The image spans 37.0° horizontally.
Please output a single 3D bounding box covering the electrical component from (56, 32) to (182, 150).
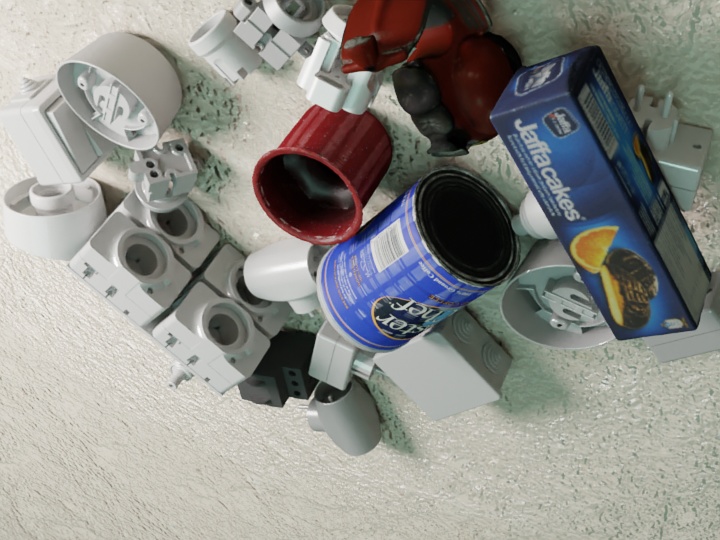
[{"bbox_3d":[-0.200,-0.146,0.894,0.099,0.064,0.099,17,137,16],"label":"electrical component"}]

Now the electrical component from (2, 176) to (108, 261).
[{"bbox_3d":[-0.287,-0.049,1.018,0.099,0.099,0.064,14,124,19],"label":"electrical component"}]

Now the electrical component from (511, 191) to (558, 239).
[{"bbox_3d":[0.140,-0.043,0.810,0.048,0.048,0.062,43,145,-14],"label":"electrical component"}]

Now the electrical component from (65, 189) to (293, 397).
[{"bbox_3d":[-0.160,0.013,0.996,0.186,0.105,0.060,42,138,-13],"label":"electrical component"}]

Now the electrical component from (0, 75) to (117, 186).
[{"bbox_3d":[-0.267,-0.130,0.952,0.061,0.061,0.096,-1,130,31],"label":"electrical component"}]

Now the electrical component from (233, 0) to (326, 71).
[{"bbox_3d":[-0.055,-0.184,0.786,0.066,0.048,0.055,41,146,-11],"label":"electrical component"}]

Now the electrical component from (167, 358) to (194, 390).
[{"bbox_3d":[-0.183,0.100,1.131,0.035,0.061,0.035,17,137,16],"label":"electrical component"}]

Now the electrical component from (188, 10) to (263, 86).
[{"bbox_3d":[-0.103,-0.171,0.832,0.040,0.040,0.046,-18,126,41],"label":"electrical component"}]

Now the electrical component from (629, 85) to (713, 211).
[{"bbox_3d":[0.194,-0.091,0.727,0.083,0.047,0.075,16,137,17],"label":"electrical component"}]

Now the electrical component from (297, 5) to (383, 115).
[{"bbox_3d":[-0.007,-0.152,0.770,0.058,0.078,0.057,28,118,4],"label":"electrical component"}]

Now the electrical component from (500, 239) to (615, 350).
[{"bbox_3d":[0.166,0.018,0.838,0.099,0.064,0.099,17,138,16],"label":"electrical component"}]

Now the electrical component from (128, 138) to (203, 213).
[{"bbox_3d":[-0.173,-0.082,0.948,0.048,0.066,0.055,65,155,19],"label":"electrical component"}]

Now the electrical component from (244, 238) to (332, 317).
[{"bbox_3d":[-0.054,0.013,0.982,0.077,0.043,0.079,-9,125,37],"label":"electrical component"}]

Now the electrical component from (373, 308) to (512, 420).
[{"bbox_3d":[0.076,0.081,0.967,0.099,0.048,0.100,46,137,-16],"label":"electrical component"}]

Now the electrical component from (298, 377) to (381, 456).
[{"bbox_3d":[-0.027,0.147,1.097,0.079,0.044,0.077,-2,129,32],"label":"electrical component"}]

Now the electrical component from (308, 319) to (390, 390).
[{"bbox_3d":[-0.001,0.080,1.013,0.077,0.047,0.065,24,139,8],"label":"electrical component"}]

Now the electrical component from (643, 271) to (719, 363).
[{"bbox_3d":[0.241,0.022,0.812,0.066,0.047,0.076,-21,116,43],"label":"electrical component"}]
